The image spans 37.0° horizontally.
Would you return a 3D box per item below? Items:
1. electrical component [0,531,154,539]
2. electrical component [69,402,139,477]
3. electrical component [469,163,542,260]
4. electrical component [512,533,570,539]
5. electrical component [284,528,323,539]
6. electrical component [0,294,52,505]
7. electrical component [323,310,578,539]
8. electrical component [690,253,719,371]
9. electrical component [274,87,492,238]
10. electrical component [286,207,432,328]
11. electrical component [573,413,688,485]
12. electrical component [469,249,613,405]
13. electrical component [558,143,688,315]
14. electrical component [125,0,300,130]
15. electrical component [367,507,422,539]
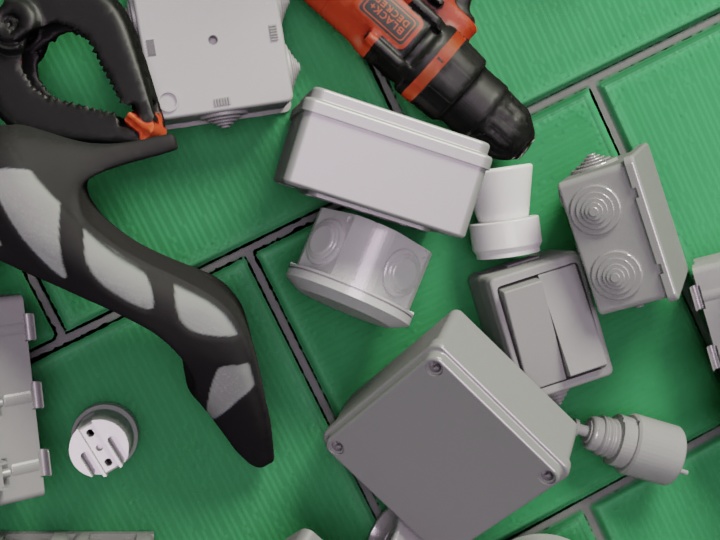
[{"bbox_3d":[-0.200,0.206,0.635,0.150,0.062,0.089,2,92,-8],"label":"electrical component"},{"bbox_3d":[-0.154,0.102,0.645,0.040,0.046,0.040,0,92,-8],"label":"electrical component"},{"bbox_3d":[0.090,-0.037,0.675,0.045,0.045,0.055,-9,94,-8],"label":"electrical component"},{"bbox_3d":[0.118,0.220,0.682,0.108,0.060,0.108,0,92,-8],"label":"electrical component"},{"bbox_3d":[-0.001,0.245,0.638,0.186,0.060,0.105,43,129,-8],"label":"electrical component"},{"bbox_3d":[-0.222,0.076,0.622,0.063,0.079,0.121,-8,94,-37],"label":"electrical component"},{"bbox_3d":[0.054,0.099,0.644,0.109,0.056,0.109,44,122,-5],"label":"electrical component"},{"bbox_3d":[0.257,0.045,0.690,0.063,0.079,0.121,-15,95,21],"label":"electrical component"},{"bbox_3d":[0.009,-0.061,0.631,0.109,0.109,0.056,17,92,-9],"label":"electrical component"},{"bbox_3d":[0.000,0.000,0.647,0.080,0.080,0.051,24,83,-8],"label":"electrical component"},{"bbox_3d":[0.173,0.112,0.696,0.078,0.040,0.040,17,90,-9],"label":"electrical component"},{"bbox_3d":[0.115,0.040,0.674,0.062,0.061,0.096,-17,95,-7],"label":"electrical component"},{"bbox_3d":[0.162,-0.026,0.661,0.048,0.100,0.099,-17,95,23],"label":"electrical component"},{"bbox_3d":[-0.089,-0.134,0.646,0.100,0.048,0.099,-10,95,-9],"label":"electrical component"},{"bbox_3d":[0.041,0.182,0.680,0.065,0.044,0.044,29,88,-13],"label":"electrical component"}]
